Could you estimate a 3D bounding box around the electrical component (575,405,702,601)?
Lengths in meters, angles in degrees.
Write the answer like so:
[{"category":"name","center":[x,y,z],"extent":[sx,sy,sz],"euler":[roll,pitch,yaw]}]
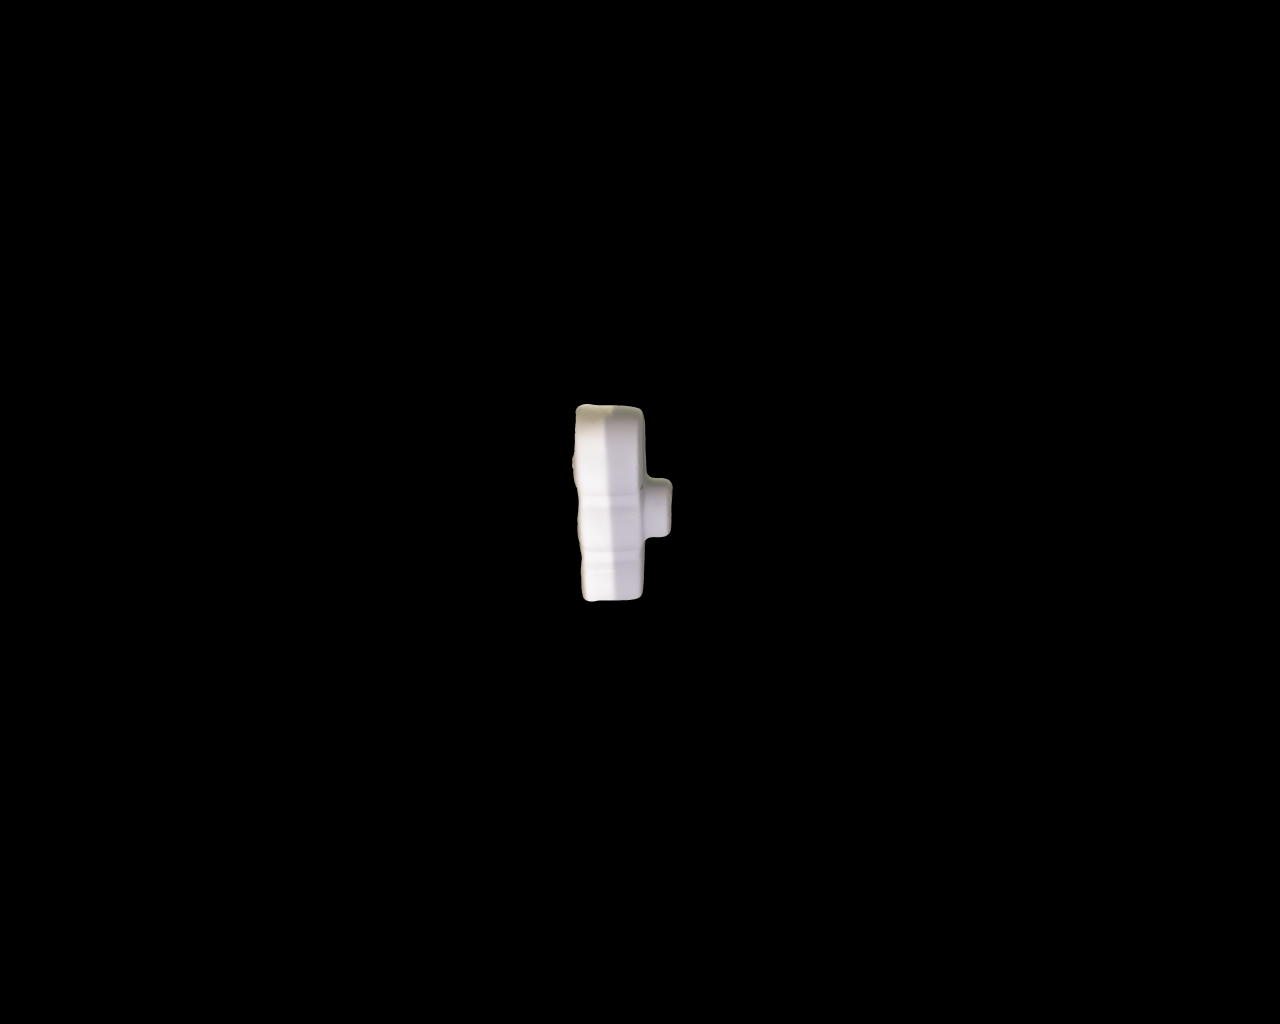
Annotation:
[{"category":"electrical component","center":[0.001,-0.003,0.650],"extent":[0.074,0.138,0.052],"euler":[0,40,0]}]
